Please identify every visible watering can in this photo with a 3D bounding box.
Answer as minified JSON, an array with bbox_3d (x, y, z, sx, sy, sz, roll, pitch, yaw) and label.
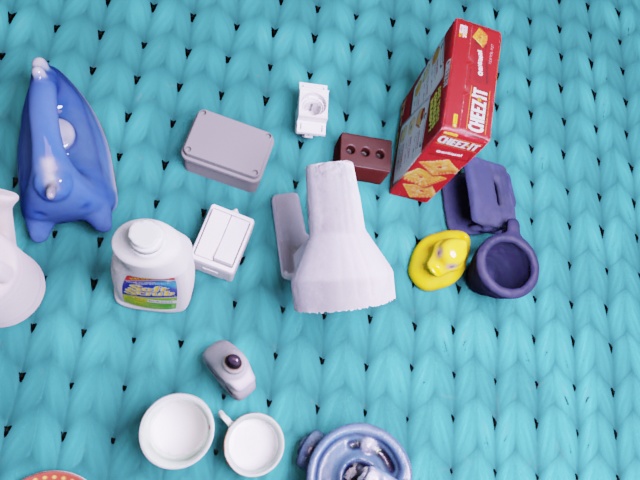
[{"bbox_3d":[-0.380,0.027,0.630,0.101,0.194,0.173,-7,75,-13],"label":"watering can"}]

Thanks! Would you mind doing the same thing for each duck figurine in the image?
[{"bbox_3d":[0.180,0.021,0.808,0.105,0.086,0.077,-41,85,-19],"label":"duck figurine"}]

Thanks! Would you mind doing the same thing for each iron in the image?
[{"bbox_3d":[-0.333,-0.136,0.716,0.119,0.141,0.258,-11,76,-15],"label":"iron"}]

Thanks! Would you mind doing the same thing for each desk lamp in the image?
[{"bbox_3d":[0.007,0.003,0.709,0.118,0.213,0.203,-7,75,-14],"label":"desk lamp"}]

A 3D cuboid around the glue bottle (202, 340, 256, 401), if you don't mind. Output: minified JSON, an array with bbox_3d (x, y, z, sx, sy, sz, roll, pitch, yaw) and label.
[{"bbox_3d":[-0.103,0.148,0.665,0.037,0.173,0.078,-38,84,-19],"label":"glue bottle"}]

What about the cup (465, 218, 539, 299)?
[{"bbox_3d":[0.249,0.033,0.815,0.092,0.095,0.118,16,71,-7],"label":"cup"}]

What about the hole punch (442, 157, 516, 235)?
[{"bbox_3d":[0.243,-0.066,0.845,0.101,0.091,0.108,-2,74,-12],"label":"hole punch"}]

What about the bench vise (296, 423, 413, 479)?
[{"bbox_3d":[0.084,0.277,0.641,0.207,0.219,0.121,16,71,-7],"label":"bench vise"}]
